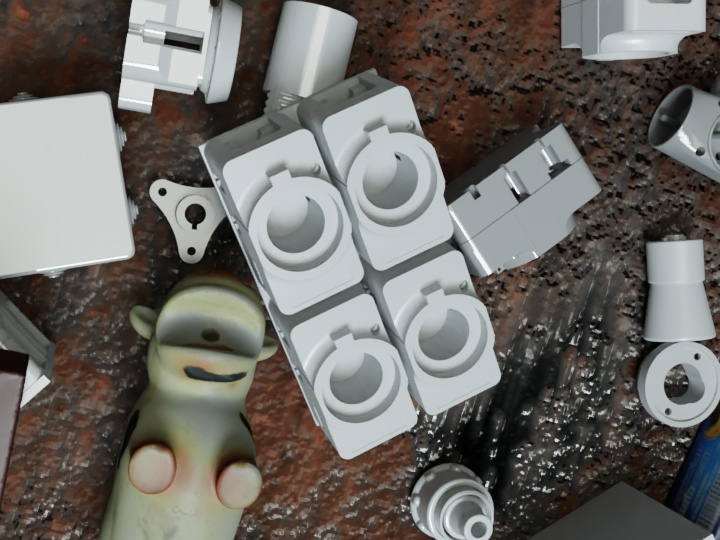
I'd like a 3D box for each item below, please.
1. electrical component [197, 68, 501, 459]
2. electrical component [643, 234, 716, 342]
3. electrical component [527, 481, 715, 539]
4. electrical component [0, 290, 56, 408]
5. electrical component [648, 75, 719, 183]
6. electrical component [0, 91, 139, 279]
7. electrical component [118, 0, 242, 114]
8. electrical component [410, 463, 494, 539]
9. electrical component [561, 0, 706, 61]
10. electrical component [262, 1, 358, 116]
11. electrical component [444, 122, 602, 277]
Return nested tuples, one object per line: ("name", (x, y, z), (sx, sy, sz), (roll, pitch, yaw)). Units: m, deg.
("electrical component", (0.000, 0.000, 0.591), (0.105, 0.060, 0.186), (-26, 115, -11))
("electrical component", (0.199, 0.010, 0.676), (0.044, 0.044, 0.065), (-4, 92, -14))
("electrical component", (0.117, 0.212, 0.640), (0.186, 0.105, 0.060), (-29, 101, -10))
("electrical component", (-0.245, 0.087, 0.536), (0.186, 0.105, 0.060), (-42, 104, -7))
("electrical component", (0.232, -0.096, 0.671), (0.077, 0.044, 0.079), (25, 89, -15))
("electrical component", (-0.171, -0.045, 0.572), (0.100, 0.048, 0.099), (-10, 97, -13))
("electrical component", (-0.096, -0.122, 0.580), (0.057, 0.058, 0.078), (8, 93, -12))
("electrical component", (0.060, 0.145, 0.642), (0.048, 0.062, 0.048), (-1, 96, -14))
("electrical component", (0.156, -0.152, 0.624), (0.050, 0.089, 0.055), (-3, 96, -14))
("electrical component", (-0.032, -0.105, 0.604), (0.043, 0.043, 0.081), (13, 92, -15))
("electrical component", (0.090, -0.039, 0.638), (0.089, 0.050, 0.055), (-36, 103, -9))
